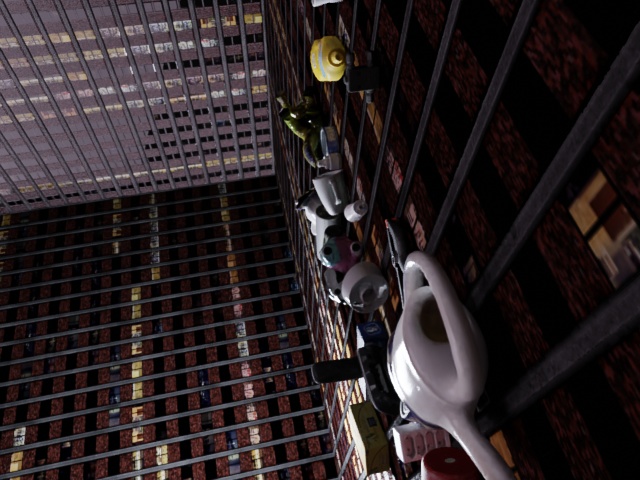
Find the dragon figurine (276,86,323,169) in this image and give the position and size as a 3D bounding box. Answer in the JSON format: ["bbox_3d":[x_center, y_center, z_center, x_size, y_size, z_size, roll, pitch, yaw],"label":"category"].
[{"bbox_3d":[-0.025,-0.312,1.543,0.238,0.122,0.419,56,-160,-55],"label":"dragon figurine"}]

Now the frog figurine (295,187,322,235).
[{"bbox_3d":[0.005,-0.081,1.613,0.158,0.123,0.138,46,172,-17],"label":"frog figurine"}]

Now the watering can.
[{"bbox_3d":[0.161,0.185,0.648,0.219,0.104,0.355,91,168,-57],"label":"watering can"}]
